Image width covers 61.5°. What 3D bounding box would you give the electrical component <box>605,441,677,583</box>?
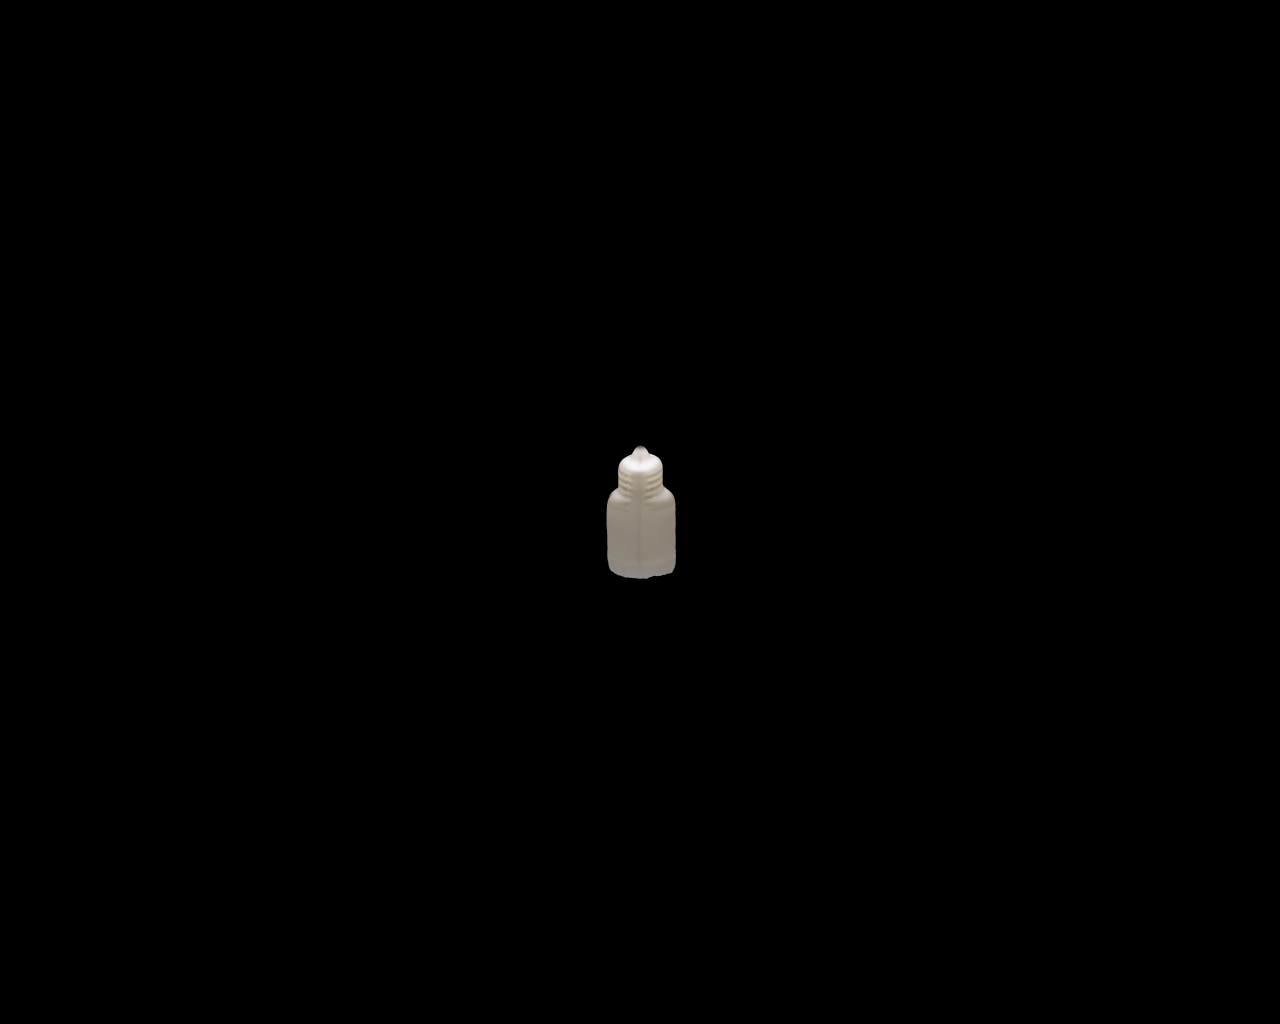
[{"bbox_3d":[0.001,-0.003,0.650,0.043,0.080,0.043,0,20,0],"label":"electrical component"}]
